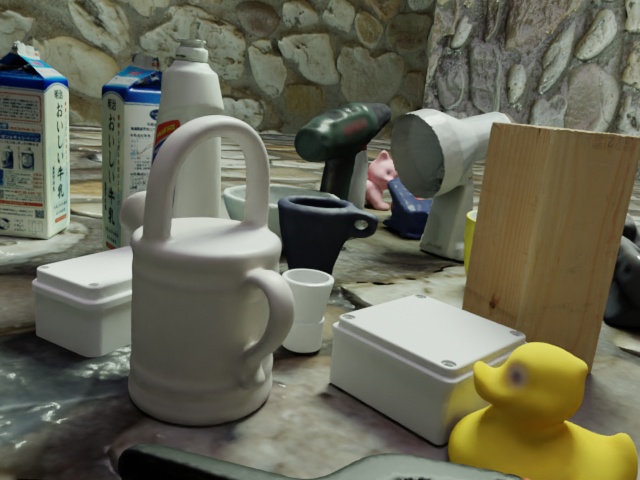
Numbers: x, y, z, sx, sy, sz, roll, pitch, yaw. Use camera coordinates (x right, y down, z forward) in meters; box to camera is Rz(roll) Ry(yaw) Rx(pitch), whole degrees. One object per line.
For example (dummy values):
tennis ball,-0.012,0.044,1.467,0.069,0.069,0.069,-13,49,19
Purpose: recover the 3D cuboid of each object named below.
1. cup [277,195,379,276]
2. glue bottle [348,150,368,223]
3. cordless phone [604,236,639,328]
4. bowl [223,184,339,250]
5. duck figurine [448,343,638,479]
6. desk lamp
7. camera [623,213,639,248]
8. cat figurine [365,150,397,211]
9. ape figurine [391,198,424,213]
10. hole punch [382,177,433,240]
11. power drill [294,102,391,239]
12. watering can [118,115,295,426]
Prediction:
cup,0.006,0.002,0.667,0.117,0.095,0.092,8,15,10
glue bottle,0.062,-0.114,0.986,0.037,0.173,0.078,5,14,-3
cordless phone,0.377,0.001,0.638,0.094,0.185,0.148,9,15,13
bowl,-0.055,-0.029,0.805,0.167,0.075,0.167,6,14,-1
duck figurine,0.133,0.105,0.337,0.104,0.086,0.078,11,15,19
desk lamp,0.201,-0.083,0.838,0.204,0.213,0.117,-3,17,-30
camera,0.417,0.003,0.819,0.143,0.101,0.137,7,14,4
cat figurine,0.105,-0.123,1.151,0.128,0.118,0.067,0,15,-20
ape figurine,0.174,-0.084,1.076,0.076,0.092,0.078,8,14,8
hole punch,0.173,-0.055,0.965,0.109,0.091,0.100,0,16,-23
power drill,0.039,-0.112,0.897,0.075,0.208,0.230,14,16,29
watering can,-0.083,0.013,0.391,0.172,0.194,0.101,11,15,21
